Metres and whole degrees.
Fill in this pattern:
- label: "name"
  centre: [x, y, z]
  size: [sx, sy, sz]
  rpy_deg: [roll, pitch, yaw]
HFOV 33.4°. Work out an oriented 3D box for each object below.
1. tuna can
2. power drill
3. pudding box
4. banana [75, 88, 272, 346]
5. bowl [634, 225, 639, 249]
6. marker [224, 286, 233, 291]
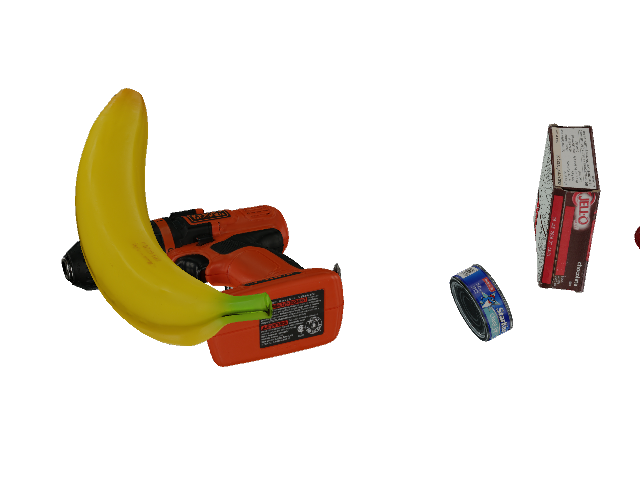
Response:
- label: "tuna can"
  centre: [0.184, 0.072, 1.228]
  size: [0.033, 0.086, 0.086]
  rpy_deg: [-27, 5, -9]
- label: "power drill"
  centre: [-0.082, 0.027, 0.792]
  size: [0.184, 0.057, 0.188]
  rpy_deg: [-13, 26, -24]
- label: "pudding box"
  centre: [0.191, -0.028, 0.830]
  size: [0.039, 0.090, 0.113]
  rpy_deg: [5, 32, 5]
- label: "banana"
  centre: [-0.092, -0.008, 0.553]
  size: [0.069, 0.037, 0.198]
  rpy_deg: [-25, 49, -12]
- label: "bowl"
  centre: [0.418, 0.026, 1.147]
  size: [0.162, 0.055, 0.162]
  rpy_deg: [-1, 25, 0]
- label: "marker"
  centre: [-0.101, 0.023, 1.212]
  size: [0.020, 0.121, 0.020]
  rpy_deg: [0, 33, 0]
